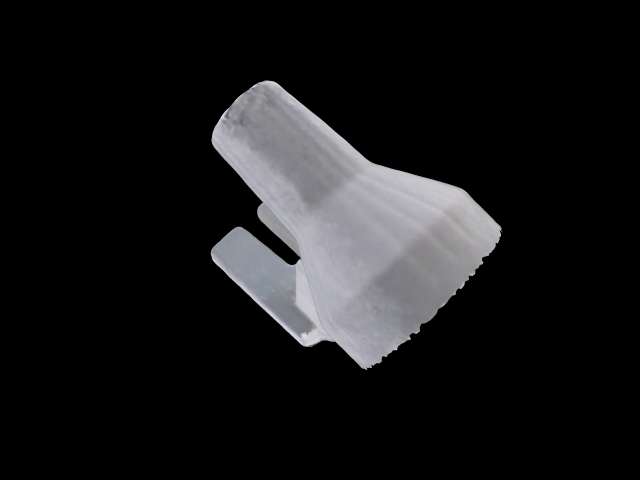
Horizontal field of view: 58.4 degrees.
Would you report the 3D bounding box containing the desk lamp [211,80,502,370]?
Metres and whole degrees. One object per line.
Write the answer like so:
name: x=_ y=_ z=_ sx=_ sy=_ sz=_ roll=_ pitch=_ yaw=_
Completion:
desk lamp: x=0.004 y=0.001 z=0.400 sx=0.203 sy=0.213 sz=0.118 roll=38 pitch=69 yaw=19
